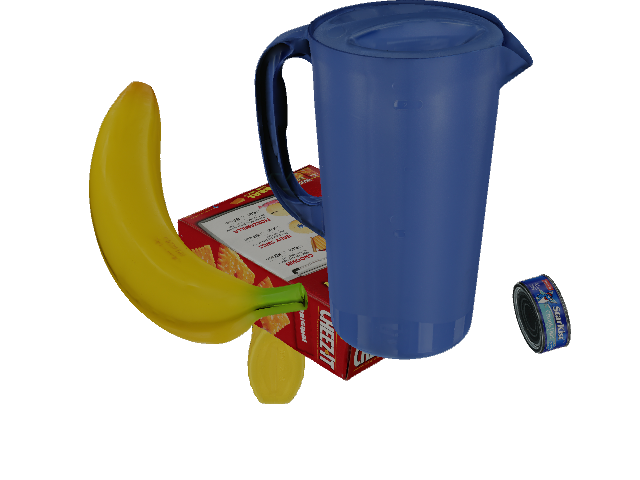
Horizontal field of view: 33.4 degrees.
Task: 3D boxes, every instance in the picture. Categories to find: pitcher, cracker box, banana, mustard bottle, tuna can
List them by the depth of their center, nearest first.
[{"bbox_3d":[-0.078,-0.010,0.526,0.069,0.037,0.198,-28,49,-13],"label":"banana"},{"bbox_3d":[0.049,-0.042,0.763,0.144,0.243,0.149,-17,32,-28],"label":"pitcher"},{"bbox_3d":[0.004,0.020,0.932,0.163,0.072,0.214,-25,40,-37],"label":"cracker box"},{"bbox_3d":[-0.048,0.084,1.146,0.058,0.096,0.191,0,28,-3],"label":"mustard bottle"},{"bbox_3d":[0.249,0.083,1.205,0.033,0.086,0.086,-15,2,-8],"label":"tuna can"}]
